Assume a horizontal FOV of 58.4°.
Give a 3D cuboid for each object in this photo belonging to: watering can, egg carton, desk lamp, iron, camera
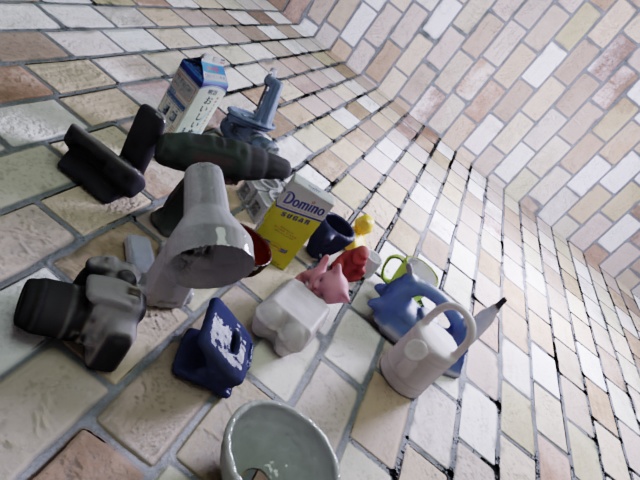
[{"bbox_3d":[0.204,0.197,1.046,0.101,0.194,0.173,40,27,4],"label":"watering can"},{"bbox_3d":[-0.048,0.131,0.975,0.107,0.069,0.150,40,27,3],"label":"egg carton"},{"bbox_3d":[-0.193,0.005,0.830,0.118,0.213,0.202,15,35,-38],"label":"desk lamp"},{"bbox_3d":[0.229,0.165,1.185,0.258,0.141,0.119,38,27,-1],"label":"iron"},{"bbox_3d":[-0.297,0.075,0.719,0.137,0.100,0.143,20,32,-32],"label":"camera"}]

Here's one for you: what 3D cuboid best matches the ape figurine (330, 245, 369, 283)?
[{"bbox_3d":[0.070,0.048,1.223,0.078,0.092,0.076,30,28,-16],"label":"ape figurine"}]

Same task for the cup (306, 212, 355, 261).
[{"bbox_3d":[0.011,0.004,1.215,0.091,0.095,0.118,38,27,0],"label":"cup"}]

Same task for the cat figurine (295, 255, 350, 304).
[{"bbox_3d":[0.011,0.081,1.071,0.067,0.117,0.127,24,30,-26],"label":"cat figurine"}]

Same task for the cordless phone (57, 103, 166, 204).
[{"bbox_3d":[-0.336,-0.168,0.951,0.148,0.185,0.094,36,27,-5],"label":"cordless phone"}]

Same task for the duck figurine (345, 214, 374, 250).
[{"bbox_3d":[0.093,-0.022,1.367,0.077,0.086,0.105,40,27,4],"label":"duck figurine"}]

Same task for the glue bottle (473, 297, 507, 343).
[{"bbox_3d":[0.354,0.185,1.273,0.037,0.173,0.078,42,27,6],"label":"glue bottle"}]

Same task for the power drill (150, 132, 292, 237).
[{"bbox_3d":[-0.190,-0.091,0.989,0.230,0.208,0.075,17,34,-36],"label":"power drill"}]

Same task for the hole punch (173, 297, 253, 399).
[{"bbox_3d":[-0.138,0.150,0.810,0.101,0.091,0.108,30,28,-16],"label":"hole punch"}]

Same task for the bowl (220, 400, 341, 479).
[{"bbox_3d":[-0.060,0.289,0.711,0.168,0.074,0.167,30,28,-17],"label":"bowl"}]

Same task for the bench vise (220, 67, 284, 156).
[{"bbox_3d":[-0.128,-0.274,1.335,0.207,0.219,0.122,47,28,16],"label":"bench vise"}]
